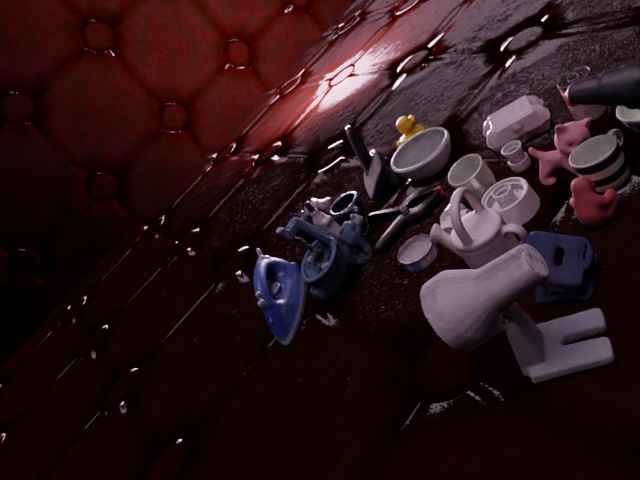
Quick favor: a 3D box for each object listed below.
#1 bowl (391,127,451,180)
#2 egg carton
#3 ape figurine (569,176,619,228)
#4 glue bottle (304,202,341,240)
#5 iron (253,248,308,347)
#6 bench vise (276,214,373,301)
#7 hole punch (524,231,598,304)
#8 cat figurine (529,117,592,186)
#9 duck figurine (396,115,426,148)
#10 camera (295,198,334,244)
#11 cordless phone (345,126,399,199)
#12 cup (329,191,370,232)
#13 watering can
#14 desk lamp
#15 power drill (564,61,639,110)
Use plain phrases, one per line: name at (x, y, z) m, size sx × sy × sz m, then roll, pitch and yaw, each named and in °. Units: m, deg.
bowl at (0.268, -0.206, 1.458) m, size 0.167 × 0.075 × 0.167 m, roll -31°, pitch 29°, yaw 20°
egg carton at (0.450, -0.266, 1.315) m, size 0.150 × 0.069 × 0.107 m, roll -29°, pitch 30°, yaw 23°
ape figurine at (0.465, -0.072, 0.990) m, size 0.076 × 0.092 × 0.077 m, roll -51°, pitch 29°, yaw -18°
glue bottle at (0.017, -0.033, 1.423) m, size 0.077 × 0.173 × 0.037 m, roll -4°, pitch 46°, yaw 50°
iron at (-0.115, 0.129, 1.393) m, size 0.118 × 0.142 × 0.258 m, roll -33°, pitch 29°, yaw 17°
bench vise at (0.005, 0.005, 1.333) m, size 0.121 × 0.220 × 0.208 m, roll -4°, pitch 46°, yaw 50°
hole punch at (0.388, 0.037, 0.931) m, size 0.100 × 0.091 × 0.109 m, roll -13°, pitch 39°, yaw 43°
cat figurine at (0.471, -0.180, 1.110) m, size 0.127 × 0.118 × 0.067 m, roll -19°, pitch 35°, yaw 37°
duck figurine at (0.246, -0.307, 1.621) m, size 0.105 × 0.086 × 0.077 m, roll -51°, pitch 29°, yaw -18°
camera at (-0.011, -0.040, 1.550) m, size 0.143 × 0.101 × 0.136 m, roll -34°, pitch 28°, yaw 14°
cordless phone at (0.121, -0.211, 1.533) m, size 0.094 × 0.185 × 0.147 m, roll -36°, pitch 28°, yaw 11°
cup at (0.090, -0.059, 1.453) m, size 0.092 × 0.095 × 0.117 m, roll -47°, pitch 28°, yaw -10°
watering can at (0.278, -0.008, 1.026) m, size 0.172 × 0.194 × 0.101 m, roll -25°, pitch 32°, yaw 29°
desk lamp at (0.281, 0.106, 0.835) m, size 0.202 × 0.214 × 0.118 m, roll -25°, pitch 32°, yaw 29°
power drill at (0.553, -0.208, 0.945) m, size 0.228 × 0.209 × 0.076 m, roll -15°, pitch 38°, yaw 41°
